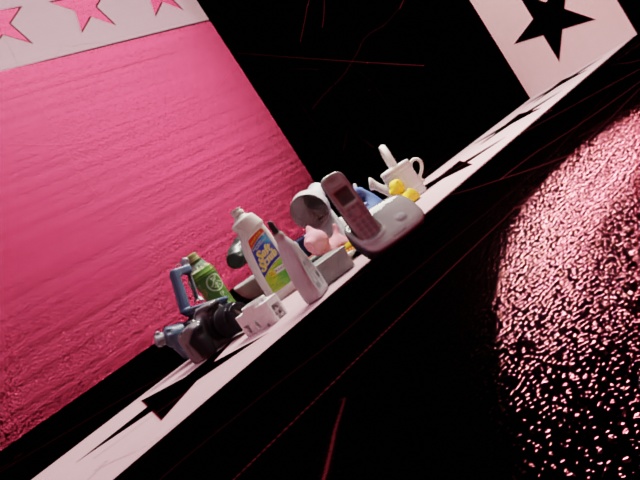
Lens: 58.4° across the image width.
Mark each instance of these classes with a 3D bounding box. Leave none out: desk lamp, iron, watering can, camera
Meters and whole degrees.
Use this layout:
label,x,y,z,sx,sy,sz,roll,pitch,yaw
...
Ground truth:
label,x,y,z,sx,sy,sz,roll,pitch,yaw
desk lamp,0.014,-0.074,1.778,0.117,0.213,0.203,-32,4,23
iron,0.118,-0.091,1.658,0.118,0.141,0.259,-32,3,17
watering can,0.232,-0.206,1.779,0.173,0.194,0.101,-34,4,-16
camera,-0.230,0.186,1.275,0.136,0.101,0.143,-30,4,40

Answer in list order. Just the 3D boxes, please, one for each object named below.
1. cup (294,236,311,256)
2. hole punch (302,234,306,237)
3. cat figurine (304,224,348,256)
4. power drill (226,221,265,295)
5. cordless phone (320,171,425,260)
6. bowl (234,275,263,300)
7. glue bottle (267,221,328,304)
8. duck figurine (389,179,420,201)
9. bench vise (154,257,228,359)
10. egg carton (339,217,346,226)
label,x,y,z,sx,sy,sz,roll,pitch,yaw
cup,-0.051,0.043,1.714,0.117,0.095,0.092,-31,4,29
hole punch,-0.029,0.021,1.858,0.109,0.091,0.101,-34,3,-14
cat figurine,0.013,0.005,1.445,0.128,0.118,0.067,-36,4,-35
power drill,-0.169,0.059,1.623,0.075,0.208,0.230,-32,4,25
cordless phone,0.097,-0.068,1.098,0.148,0.185,0.094,-34,4,-19
bowl,-0.178,0.135,1.771,0.167,0.075,0.167,-33,3,3
glue bottle,-0.049,0.036,1.088,0.037,0.173,0.078,-32,4,18
duck figurine,0.240,-0.141,1.693,0.078,0.086,0.104,-35,4,-21
bench vise,-0.313,0.162,1.376,0.121,0.220,0.208,-30,5,44
egg carton,0.066,-0.035,1.961,0.107,0.069,0.150,-34,3,-15
